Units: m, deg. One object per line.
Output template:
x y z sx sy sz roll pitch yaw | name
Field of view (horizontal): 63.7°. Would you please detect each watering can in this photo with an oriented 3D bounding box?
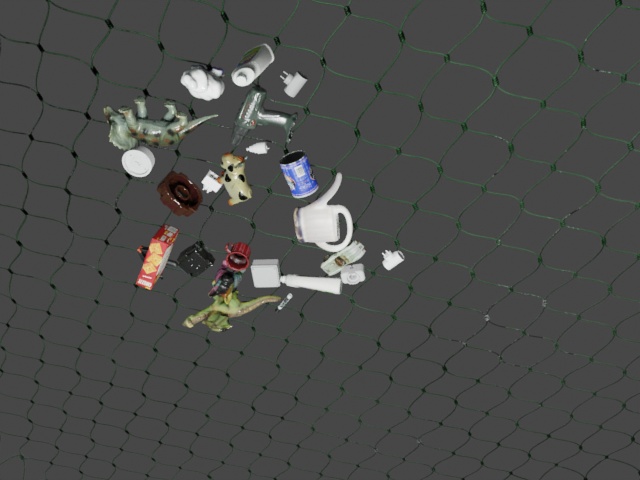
0.006 -0.097 1.932 0.224 0.106 0.340 -3 123 8 | watering can

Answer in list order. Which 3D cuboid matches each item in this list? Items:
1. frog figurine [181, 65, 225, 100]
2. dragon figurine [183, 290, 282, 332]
-0.386 -0.503 1.676 0.137 0.163 0.120 24 123 -11 | frog figurine
-0.378 0.311 2.151 0.409 0.248 0.120 -6 118 11 | dragon figurine
